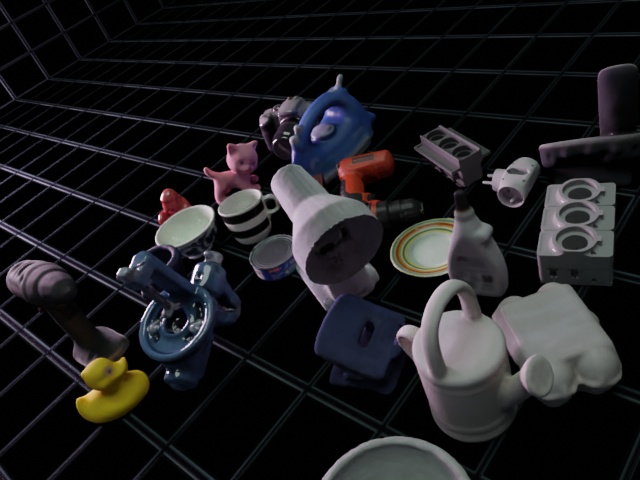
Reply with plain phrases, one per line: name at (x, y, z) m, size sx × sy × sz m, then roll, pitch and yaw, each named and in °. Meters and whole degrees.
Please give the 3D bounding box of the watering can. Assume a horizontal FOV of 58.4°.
watering can at (0.157, 0.123, 0.611) m, size 0.172 × 0.194 × 0.101 m, roll -3°, pitch 42°, yaw 25°

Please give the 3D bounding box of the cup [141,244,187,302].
cup at (-0.263, 0.078, 0.969) m, size 0.091 × 0.095 × 0.117 m, roll -15°, pitch 38°, yaw 10°

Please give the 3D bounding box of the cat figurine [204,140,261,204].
cat figurine at (-0.176, -0.150, 1.181) m, size 0.128 × 0.118 × 0.067 m, roll -22°, pitch 37°, yaw 2°

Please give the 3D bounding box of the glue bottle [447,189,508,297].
glue bottle at (0.199, 0.003, 0.753) m, size 0.077 × 0.173 × 0.037 m, roll 6°, pitch 46°, yaw 33°

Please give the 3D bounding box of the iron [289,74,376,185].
iron at (0.003, -0.210, 1.142) m, size 0.118 × 0.142 × 0.259 m, roll 11°, pitch 49°, yaw 37°

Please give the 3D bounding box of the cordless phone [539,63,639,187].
cordless phone at (0.401, -0.173, 0.852) m, size 0.147 × 0.185 × 0.094 m, roll -6°, pitch 40°, yaw 21°

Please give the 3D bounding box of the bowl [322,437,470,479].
bowl at (0.076, 0.284, 0.558) m, size 0.167 × 0.075 × 0.167 m, roll -14°, pitch 38°, yaw 12°

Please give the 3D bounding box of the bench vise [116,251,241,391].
bench vise at (-0.212, 0.080, 0.835) m, size 0.121 × 0.220 × 0.207 m, roll -16°, pitch 38°, yaw 10°

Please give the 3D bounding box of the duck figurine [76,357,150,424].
duck figurine at (-0.315, 0.212, 0.840) m, size 0.104 × 0.086 × 0.077 m, roll -30°, pitch 38°, yaw -9°

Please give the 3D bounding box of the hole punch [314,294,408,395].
hole punch at (0.059, 0.130, 0.740) m, size 0.100 × 0.091 × 0.109 m, roll 2°, pitch 44°, yaw 29°

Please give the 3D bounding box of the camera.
camera at (-0.074, -0.243, 1.256) m, size 0.142 × 0.101 × 0.137 m, roll -3°, pitch 41°, yaw 24°

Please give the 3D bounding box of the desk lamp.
desk lamp at (0.008, 0.003, 0.820) m, size 0.118 × 0.214 × 0.202 m, roll -31°, pitch 38°, yaw -10°

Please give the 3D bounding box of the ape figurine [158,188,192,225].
ape figurine at (-0.292, -0.063, 1.157) m, size 0.077 × 0.092 × 0.076 m, roll 2°, pitch 44°, yaw 29°

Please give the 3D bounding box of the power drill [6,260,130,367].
power drill at (-0.395, 0.113, 0.901) m, size 0.228 × 0.209 × 0.076 m, roll 13°, pitch 50°, yaw 38°

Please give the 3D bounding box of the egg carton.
egg carton at (0.271, 0.118, 0.663) m, size 0.107 × 0.070 × 0.150 m, roll -20°, pitch 37°, yaw 4°
